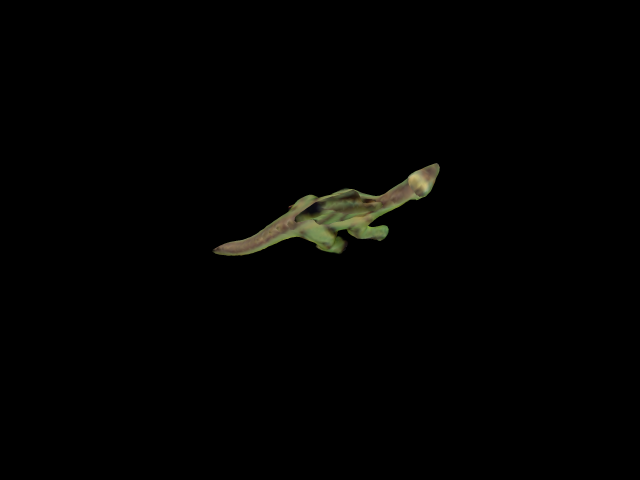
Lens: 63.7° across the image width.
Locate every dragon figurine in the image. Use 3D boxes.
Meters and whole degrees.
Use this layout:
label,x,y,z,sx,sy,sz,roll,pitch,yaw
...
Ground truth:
label,x,y,z,sx,sy,sz,roll,pitch,yaw
dragon figurine,0.003,-0.043,0.850,0.411,0.123,0.240,-18,-9,-3
